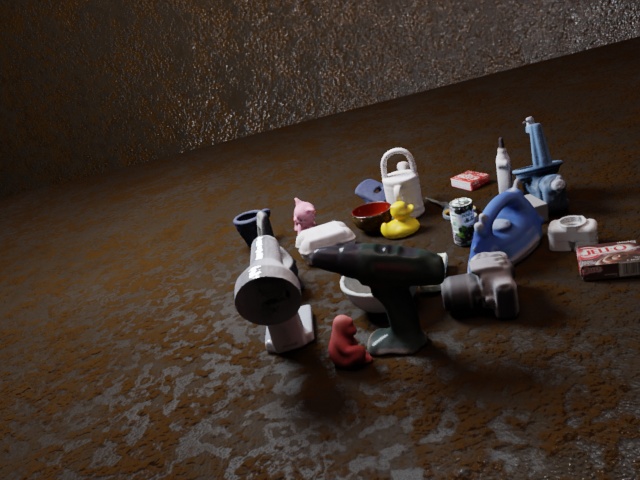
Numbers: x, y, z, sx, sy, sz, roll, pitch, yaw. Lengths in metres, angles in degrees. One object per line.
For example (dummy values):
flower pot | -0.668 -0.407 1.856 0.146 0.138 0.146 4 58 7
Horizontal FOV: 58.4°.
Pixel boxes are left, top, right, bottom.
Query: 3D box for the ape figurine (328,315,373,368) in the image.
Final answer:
ape figurine | 0.047 0.176 1.019 0.076 0.092 0.078 -11 23 8

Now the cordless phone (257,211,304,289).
cordless phone | -0.112 0.033 1.334 0.094 0.185 0.147 -21 23 -17

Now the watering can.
watering can | 0.222 -0.163 1.585 0.101 0.194 0.172 -15 22 -2

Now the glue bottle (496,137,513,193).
glue bottle | 0.486 -0.187 1.513 0.037 0.173 0.078 -5 24 23

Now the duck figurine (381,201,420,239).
duck figurine | 0.204 -0.057 1.487 0.105 0.086 0.077 -20 23 -14

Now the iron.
iron | 0.383 -0.027 1.234 0.118 0.142 0.259 8 31 43

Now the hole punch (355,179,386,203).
hole punch | 0.168 -0.128 1.673 0.100 0.091 0.109 1 27 33

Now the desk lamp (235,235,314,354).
desk lamp | -0.087 0.110 1.098 0.118 0.214 0.203 -13 22 2

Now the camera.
camera | 0.297 0.079 1.087 0.136 0.101 0.143 -10 23 11

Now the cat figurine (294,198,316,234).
cat figurine | -0.047 -0.072 1.633 0.067 0.118 0.127 -18 22 -8

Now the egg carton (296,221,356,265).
egg carton | 0.014 0.005 1.477 0.150 0.069 0.107 -18 23 -10

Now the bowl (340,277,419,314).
bowl | 0.129 0.102 1.171 0.167 0.075 0.167 -12 22 5

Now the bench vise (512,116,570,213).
bench vise | 0.558 -0.189 1.411 0.121 0.220 0.207 -20 23 -13

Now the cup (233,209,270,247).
cup | -0.184 -0.033 1.654 0.118 0.095 0.091 -29 27 -32

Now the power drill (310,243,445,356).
power drill | 0.111 0.098 1.013 0.229 0.209 0.076 -7 23 16
